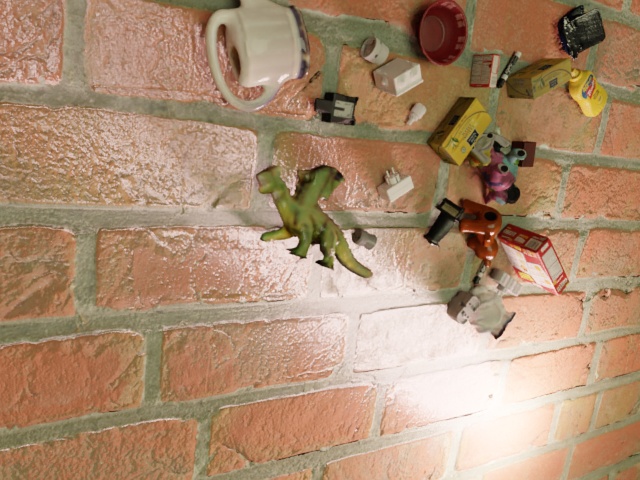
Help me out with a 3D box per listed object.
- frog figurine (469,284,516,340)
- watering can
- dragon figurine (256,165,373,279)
[{"bbox_3d":[0.531,0.225,1.660,0.137,0.122,0.160,-44,85,-2],"label":"frog figurine"},{"bbox_3d":[-0.133,-0.445,1.065,0.226,0.105,0.342,-16,112,-26],"label":"watering can"},{"bbox_3d":[0.004,-0.063,1.260,0.407,0.122,0.244,20,86,-34],"label":"dragon figurine"}]
